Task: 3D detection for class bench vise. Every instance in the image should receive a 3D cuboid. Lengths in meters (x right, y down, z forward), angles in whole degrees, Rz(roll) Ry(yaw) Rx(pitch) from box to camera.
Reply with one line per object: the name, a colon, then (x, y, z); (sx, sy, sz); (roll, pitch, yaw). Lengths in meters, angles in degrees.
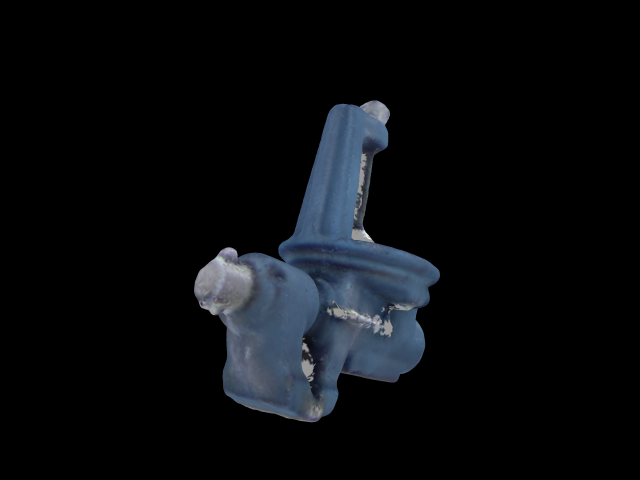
bench vise: (0.015, 0.001, 0.395); (0.121, 0.220, 0.208); (0, 0, 22)
